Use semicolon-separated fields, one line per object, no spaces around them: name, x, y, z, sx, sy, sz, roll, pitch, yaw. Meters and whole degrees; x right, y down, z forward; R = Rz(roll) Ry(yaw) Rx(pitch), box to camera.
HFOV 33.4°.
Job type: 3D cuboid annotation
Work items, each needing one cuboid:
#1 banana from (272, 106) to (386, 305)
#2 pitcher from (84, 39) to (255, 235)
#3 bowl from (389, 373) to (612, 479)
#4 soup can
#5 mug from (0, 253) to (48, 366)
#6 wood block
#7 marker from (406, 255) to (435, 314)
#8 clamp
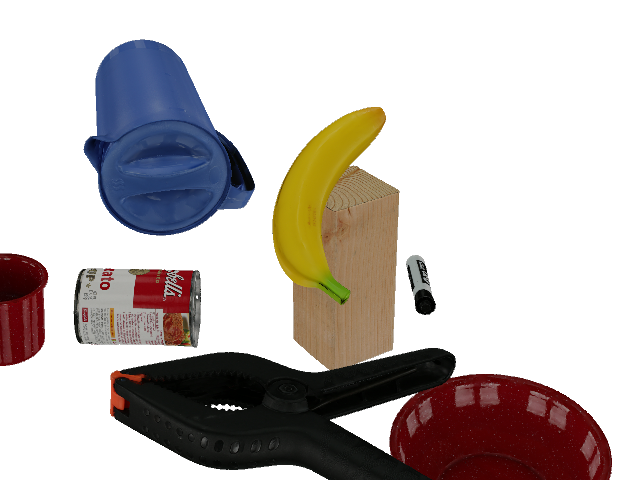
banana;0.003;-0.035;0.827;0.069;0.197;0.037;16;-36;-4
pitcher;-0.171;-0.119;1.155;0.145;0.149;0.243;-22;36;-1
bowl;0.132;0.171;0.797;0.162;0.055;0.162;-1;34;0
soup can;-0.158;0.059;0.932;0.102;0.068;0.068;1;0;-1
mug;-0.319;0.077;1.054;0.093;0.081;0.117;8;30;4
wood block;0.026;0.032;1.221;0.090;0.206;0.090;-17;32;-29
marker;0.096;0.042;1.022;0.020;0.020;0.121;0;18;1
clamp;-0.014;0.096;0.615;0.210;0.036;0.164;9;24;7
